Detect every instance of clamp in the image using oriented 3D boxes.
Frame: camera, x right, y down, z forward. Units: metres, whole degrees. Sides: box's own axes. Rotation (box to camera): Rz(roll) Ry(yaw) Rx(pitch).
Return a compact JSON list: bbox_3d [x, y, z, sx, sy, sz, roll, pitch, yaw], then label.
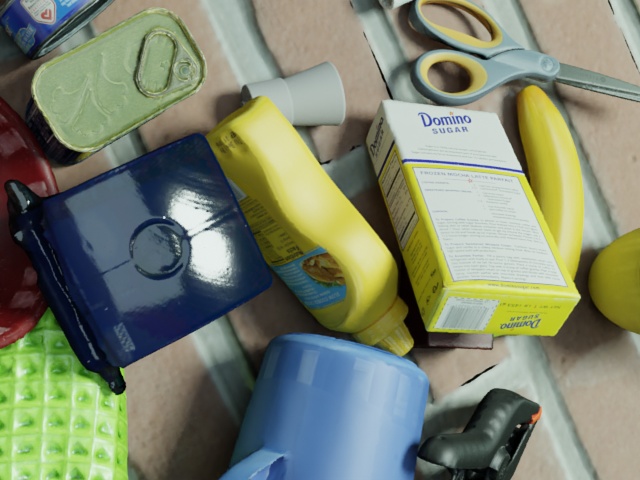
[{"bbox_3d":[0.103,0.142,0.703,0.039,0.120,0.171,21,40,22],"label":"clamp"}]

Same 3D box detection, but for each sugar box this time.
[{"bbox_3d":[0.095,-0.018,0.703,0.093,0.048,0.176,5,43,-19],"label":"sugar box"}]

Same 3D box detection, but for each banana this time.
[{"bbox_3d":[0.161,-0.013,0.781,0.069,0.037,0.198,16,81,-19],"label":"banana"}]

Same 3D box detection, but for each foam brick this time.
[{"bbox_3d":[0.088,0.038,0.743,0.051,0.053,0.078,5,84,-20],"label":"foam brick"}]

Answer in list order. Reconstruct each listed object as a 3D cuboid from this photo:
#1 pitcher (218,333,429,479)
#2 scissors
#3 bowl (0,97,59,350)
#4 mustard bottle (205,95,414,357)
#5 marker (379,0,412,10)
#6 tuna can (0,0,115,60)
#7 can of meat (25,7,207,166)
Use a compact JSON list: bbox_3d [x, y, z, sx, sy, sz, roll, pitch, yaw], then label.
[{"bbox_3d":[-0.015,0.182,0.651,0.145,0.149,0.243,16,77,-7],"label":"pitcher"},{"bbox_3d":[0.150,-0.113,0.773,0.201,0.016,0.096,27,67,-4],"label":"scissors"},{"bbox_3d":[-0.220,-0.012,0.604,0.162,0.055,0.162,32,52,-54],"label":"bowl"},{"bbox_3d":[-0.004,0.001,0.688,0.058,0.096,0.191,-44,101,-28],"label":"mustard bottle"},{"bbox_3d":[0.092,-0.195,0.772,0.121,0.020,0.020,-29,96,-27],"label":"marker"},{"bbox_3d":[-0.154,-0.148,0.652,0.086,0.086,0.033,-43,102,-18],"label":"tuna can"},{"bbox_3d":[-0.129,-0.091,0.657,0.102,0.084,0.057,-34,98,-19],"label":"can of meat"}]
